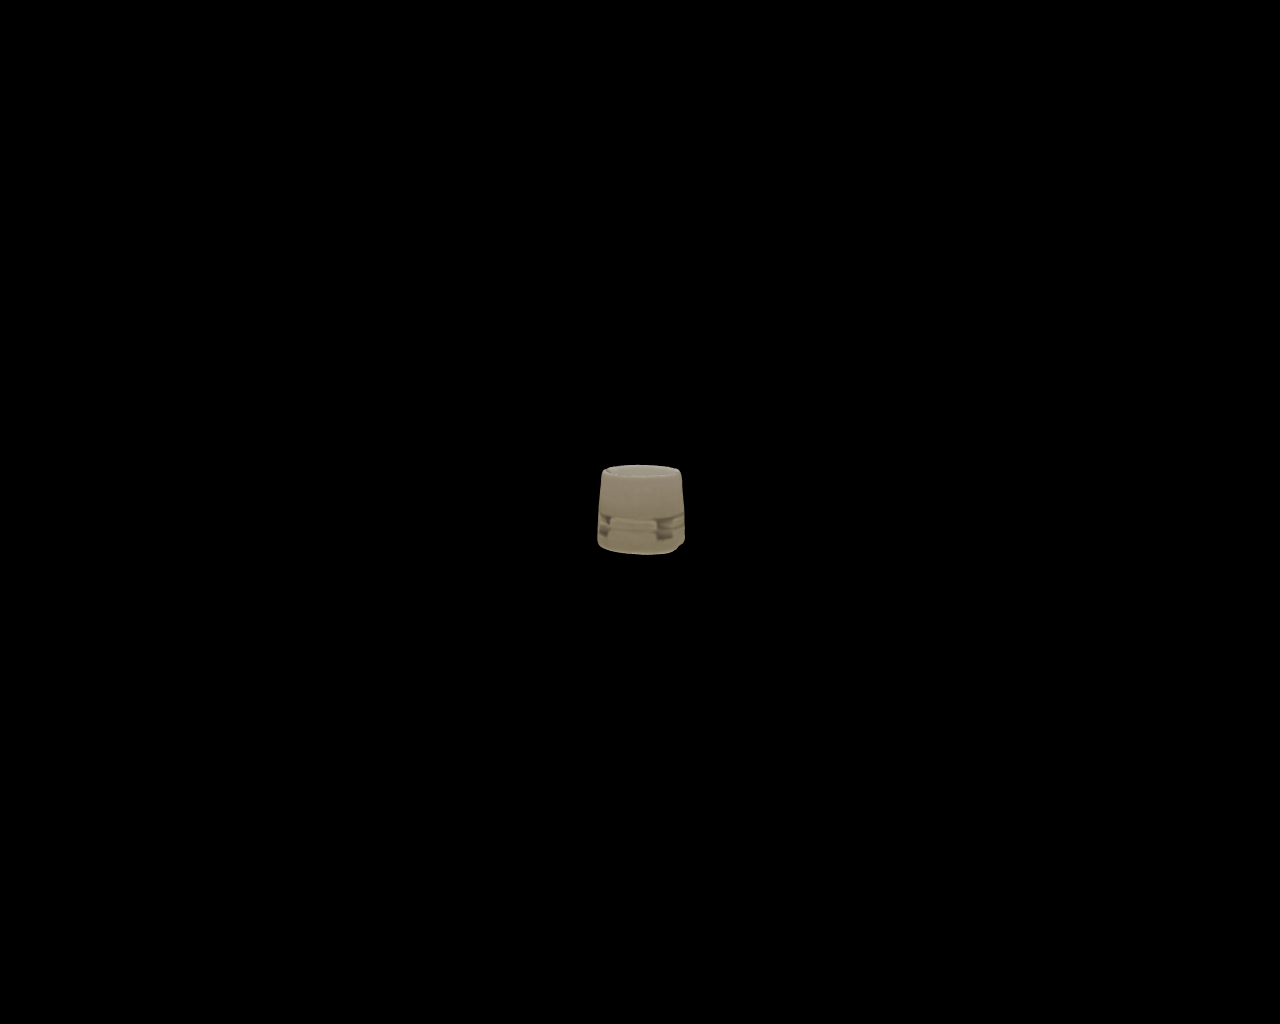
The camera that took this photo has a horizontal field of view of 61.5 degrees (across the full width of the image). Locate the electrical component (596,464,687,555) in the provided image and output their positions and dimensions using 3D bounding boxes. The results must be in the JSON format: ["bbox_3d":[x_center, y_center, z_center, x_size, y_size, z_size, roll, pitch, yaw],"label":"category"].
[{"bbox_3d":[0.001,-0.003,0.650,0.055,0.047,0.055,0,10,0],"label":"electrical component"}]
